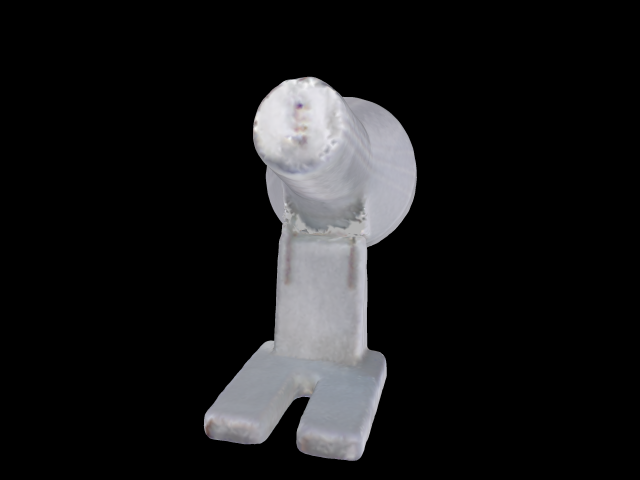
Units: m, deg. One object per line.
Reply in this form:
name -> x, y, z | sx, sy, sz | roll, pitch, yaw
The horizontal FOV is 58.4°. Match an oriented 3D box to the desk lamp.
desk lamp -> 0.004, 0.001, 0.400 | 0.117, 0.213, 0.203 | 2, 12, 12
